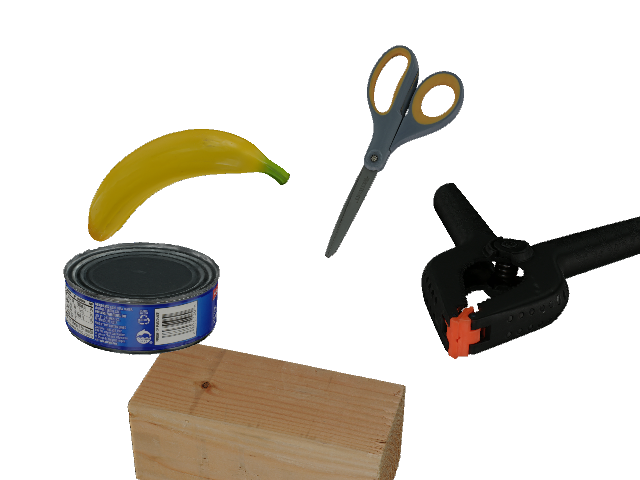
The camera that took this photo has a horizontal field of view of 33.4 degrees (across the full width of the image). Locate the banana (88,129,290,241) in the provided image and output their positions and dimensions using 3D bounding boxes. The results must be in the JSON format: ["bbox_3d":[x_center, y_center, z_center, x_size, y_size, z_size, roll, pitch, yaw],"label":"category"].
[{"bbox_3d":[-0.123,-0.048,0.855,0.198,0.069,0.037,-14,19,29],"label":"banana"}]

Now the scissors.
[{"bbox_3d":[0.069,-0.075,0.942,0.096,0.202,0.016,8,-11,15],"label":"scissors"}]

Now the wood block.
[{"bbox_3d":[-0.042,0.158,0.875,0.206,0.090,0.090,10,36,14],"label":"wood block"}]

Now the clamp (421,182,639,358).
[{"bbox_3d":[0.118,0.014,0.724,0.165,0.036,0.209,14,30,29],"label":"clamp"}]

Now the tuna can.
[{"bbox_3d":[-0.100,0.031,0.597,0.086,0.034,0.086,3,20,-1],"label":"tuna can"}]
